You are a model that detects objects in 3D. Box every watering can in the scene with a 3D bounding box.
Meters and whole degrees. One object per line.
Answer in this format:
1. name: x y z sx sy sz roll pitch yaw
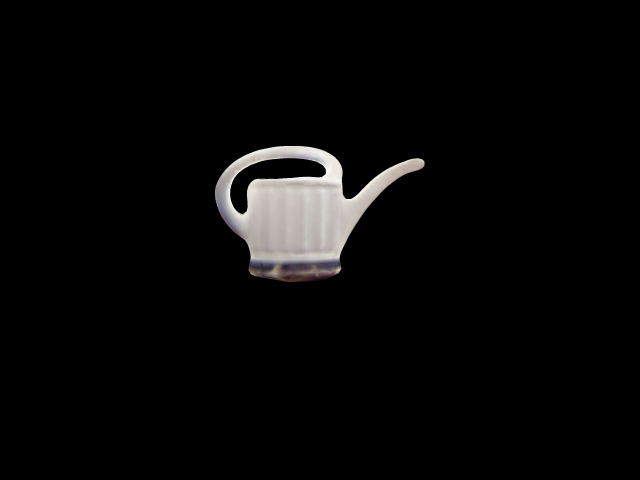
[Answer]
1. watering can: 0.003 -0.043 0.850 0.348 0.224 0.104 0 3 -4
